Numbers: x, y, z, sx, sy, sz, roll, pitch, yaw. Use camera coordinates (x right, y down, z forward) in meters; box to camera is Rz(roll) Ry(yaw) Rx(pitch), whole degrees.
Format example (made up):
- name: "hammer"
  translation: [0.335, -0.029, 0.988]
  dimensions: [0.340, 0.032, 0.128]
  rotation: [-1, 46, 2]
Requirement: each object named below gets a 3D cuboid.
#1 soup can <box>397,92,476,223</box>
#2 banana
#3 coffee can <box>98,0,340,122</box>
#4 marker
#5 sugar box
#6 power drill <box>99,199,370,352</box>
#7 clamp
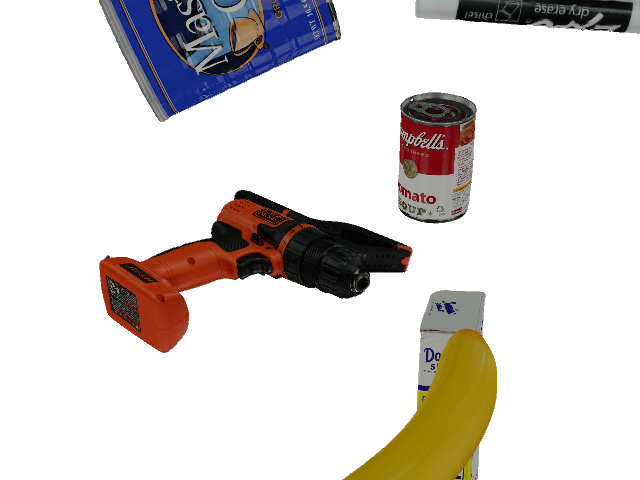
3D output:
- name: "soup can"
  translation: [0.105, -0.076, 0.978]
  dimensions: [0.068, 0.102, 0.068]
  rotation: [0, 31, 0]
- name: "banana"
  translation: [0.048, 0.105, 0.562]
  dimensions: [0.070, 0.037, 0.197]
  rotation: [19, 40, 37]
- name: "coffee can"
  translation: [-0.070, -0.158, 0.743]
  dimensions: [0.140, 0.103, 0.103]
  rotation: [-25, 1, -2]
- name: "marker"
  translation: [0.097, -0.088, 0.401]
  dimensions: [0.121, 0.020, 0.020]
  rotation: [5, 0, 2]
- name: "sugar box"
  translation: [0.090, 0.131, 0.759]
  dimensions: [0.048, 0.176, 0.093]
  rotation: [1, 14, 11]
- name: "power drill"
  translation: [-0.076, 0.030, 0.904]
  dimensions: [0.187, 0.057, 0.185]
  rotation: [-22, 30, -35]
- name: "clamp"
  translation: [0.000, 0.002, 1.181]
  dimensions: [0.210, 0.036, 0.164]
  rotation: [16, 20, -5]
